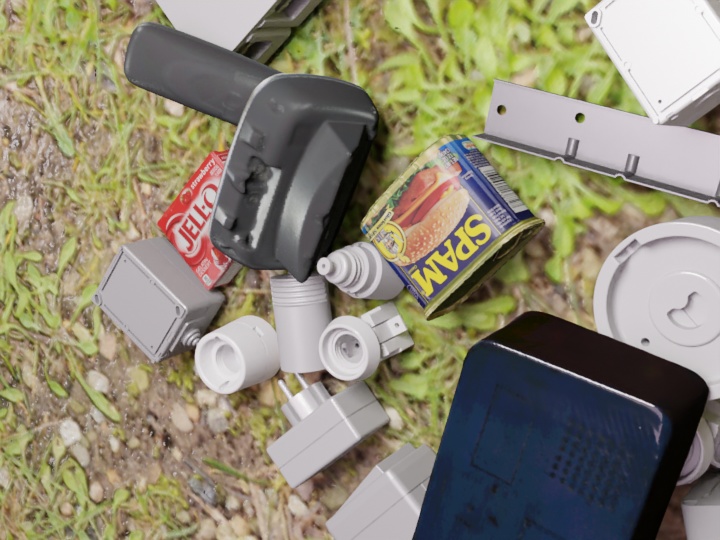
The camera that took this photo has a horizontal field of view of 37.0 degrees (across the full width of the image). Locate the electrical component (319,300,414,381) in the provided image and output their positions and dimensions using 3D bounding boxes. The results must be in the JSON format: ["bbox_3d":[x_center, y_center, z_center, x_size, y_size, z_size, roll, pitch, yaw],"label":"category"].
[{"bbox_3d":[0.002,0.053,0.785,0.066,0.055,0.048,-29,86,33],"label":"electrical component"}]

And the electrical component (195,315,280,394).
[{"bbox_3d":[-0.098,0.068,0.855,0.055,0.047,0.055,8,106,30],"label":"electrical component"}]

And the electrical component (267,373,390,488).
[{"bbox_3d":[-0.035,0.111,0.827,0.083,0.047,0.075,-41,79,32],"label":"electrical component"}]

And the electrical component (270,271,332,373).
[{"bbox_3d":[-0.043,0.033,0.816,0.043,0.043,0.081,0,101,32],"label":"electrical component"}]

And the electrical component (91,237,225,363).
[{"bbox_3d":[-0.157,0.026,0.873,0.096,0.061,0.061,42,118,16],"label":"electrical component"}]

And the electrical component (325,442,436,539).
[{"bbox_3d":[0.021,0.180,0.800,0.061,0.062,0.096,51,122,11],"label":"electrical component"}]

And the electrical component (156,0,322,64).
[{"bbox_3d":[-0.068,-0.220,0.759,0.150,0.062,0.089,-41,79,32],"label":"electrical component"}]

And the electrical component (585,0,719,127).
[{"bbox_3d":[0.183,-0.138,0.629,0.062,0.061,0.096,-38,73,32],"label":"electrical component"}]

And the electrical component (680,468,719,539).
[{"bbox_3d":[0.257,0.155,0.639,0.113,0.078,0.057,-9,94,33],"label":"electrical component"}]

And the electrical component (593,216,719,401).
[{"bbox_3d":[0.203,0.019,0.649,0.108,0.060,0.108,10,108,31],"label":"electrical component"}]

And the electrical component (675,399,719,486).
[{"bbox_3d":[0.197,0.101,0.676,0.078,0.057,0.058,28,115,23],"label":"electrical component"}]

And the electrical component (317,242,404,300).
[{"bbox_3d":[0.000,0.000,0.764,0.040,0.078,0.040,-4,84,39],"label":"electrical component"}]
